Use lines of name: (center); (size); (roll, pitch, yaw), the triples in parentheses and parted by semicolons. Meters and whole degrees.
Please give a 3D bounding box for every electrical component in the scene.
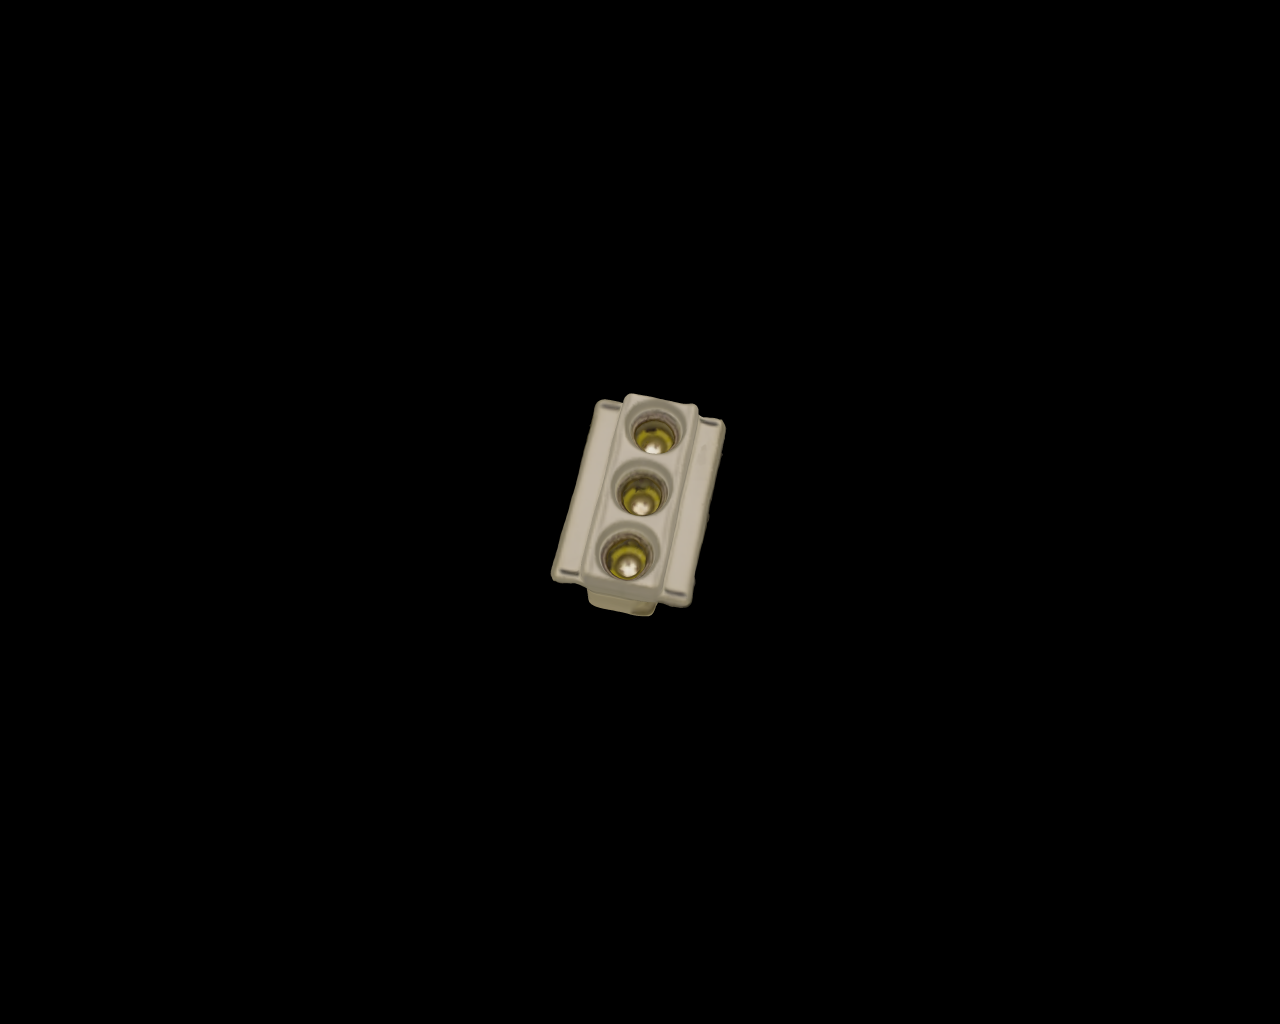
electrical component: (0.001, -0.003, 0.650); (0.079, 0.121, 0.063); (11, -24, 5)
